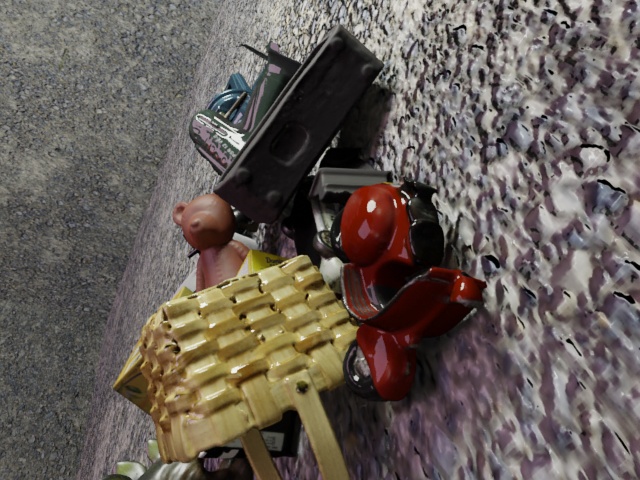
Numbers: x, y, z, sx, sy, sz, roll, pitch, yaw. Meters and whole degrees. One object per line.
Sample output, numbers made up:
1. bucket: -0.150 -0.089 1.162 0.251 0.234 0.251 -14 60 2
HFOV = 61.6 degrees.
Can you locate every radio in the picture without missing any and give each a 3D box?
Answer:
1. radio: -0.029 -0.128 0.618 0.229 0.073 0.131 -56 14 -2

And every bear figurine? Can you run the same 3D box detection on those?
1. bear figurine: -0.143 0.020 0.744 0.132 0.120 0.195 -17 -94 -83

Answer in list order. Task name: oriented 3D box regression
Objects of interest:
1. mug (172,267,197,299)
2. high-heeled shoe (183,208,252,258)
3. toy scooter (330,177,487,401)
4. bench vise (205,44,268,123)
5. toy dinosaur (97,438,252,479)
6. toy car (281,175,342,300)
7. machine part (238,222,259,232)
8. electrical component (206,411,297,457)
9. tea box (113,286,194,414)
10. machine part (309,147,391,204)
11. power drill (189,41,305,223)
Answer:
1. mug: -0.205 0.081 0.982 0.107 0.081 0.110 -51 17 17
2. high-heeled shoe: -0.183 -0.022 1.022 0.145 0.086 0.249 -39 8 0
3. toy scooter: 0.065 0.022 0.404 0.135 0.075 0.184 -42 42 52
4. bench vise: -0.141 -0.258 0.999 0.223 0.129 0.241 -63 32 26
5. toy dinosaur: -0.188 0.376 0.585 0.105 0.198 0.471 129 150 -48
6. toy car: -0.001 -0.002 0.594 0.202 0.056 0.073 -106 35 -55
7. machine part: -0.076 -0.130 0.819 0.079 0.079 0.243 3 78 66
8. electrical component: -0.076 0.160 0.579 0.058 0.115 0.134 -22 55 57
9. tea box: -0.206 0.146 0.738 0.098 0.068 0.170 -45 14 13
10. machine part: 0.028 -0.066 0.561 0.139 0.084 0.039 -101 7 -68
11. power drill: -0.061 -0.151 0.740 0.232 0.086 0.207 34 101 23
